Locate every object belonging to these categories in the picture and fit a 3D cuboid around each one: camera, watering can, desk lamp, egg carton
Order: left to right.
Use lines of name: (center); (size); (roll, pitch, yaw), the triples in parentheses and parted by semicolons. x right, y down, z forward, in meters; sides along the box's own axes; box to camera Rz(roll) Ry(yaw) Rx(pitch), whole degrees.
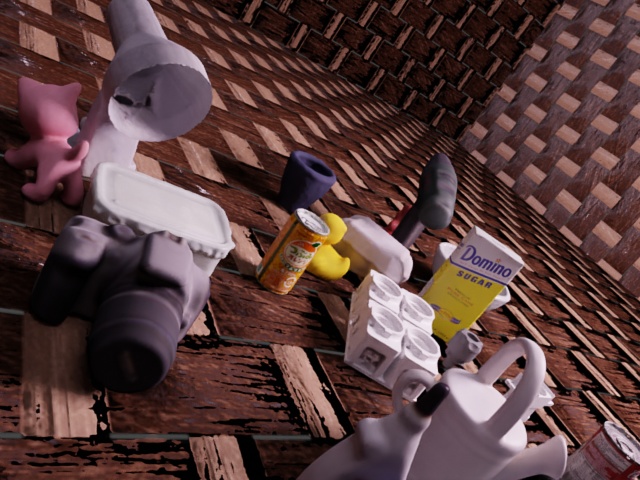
desk lamp: (-0.242, -0.177, 0.702); (0.118, 0.213, 0.202); (7, 34, -50)
camera: (-0.165, 0.051, 0.489); (0.143, 0.100, 0.136); (26, 23, -22)
egg carton: (0.084, 0.020, 0.959); (0.150, 0.069, 0.107); (40, 22, 14)
watering can: (0.159, 0.178, 0.565); (0.173, 0.194, 0.100); (25, 23, -22)

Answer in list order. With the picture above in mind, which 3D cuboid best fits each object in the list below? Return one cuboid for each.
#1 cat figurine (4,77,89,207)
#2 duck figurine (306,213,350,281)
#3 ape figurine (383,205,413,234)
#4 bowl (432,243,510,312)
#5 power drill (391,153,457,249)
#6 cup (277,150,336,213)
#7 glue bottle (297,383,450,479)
cat figurine: (-0.294, -0.119, 0.635); (0.127, 0.117, 0.067); (46, 24, 27)
duck figurine: (0.008, 0.003, 0.862); (0.104, 0.086, 0.078); (37, 21, 7)
ape figurine: (0.166, -0.032, 1.157); (0.078, 0.092, 0.076); (6, 35, -51)
bowl: (0.275, 0.084, 1.097); (0.168, 0.074, 0.167); (30, 22, -13)
power drill: (0.175, -0.049, 1.048); (0.076, 0.208, 0.229); (31, 22, -9)
cup: (-0.030, -0.098, 1.007); (0.091, 0.095, 0.118); (34, 21, -1)
glue bottle: (0.043, 0.170, 0.443); (0.078, 0.173, 0.037); (25, 23, -24)
